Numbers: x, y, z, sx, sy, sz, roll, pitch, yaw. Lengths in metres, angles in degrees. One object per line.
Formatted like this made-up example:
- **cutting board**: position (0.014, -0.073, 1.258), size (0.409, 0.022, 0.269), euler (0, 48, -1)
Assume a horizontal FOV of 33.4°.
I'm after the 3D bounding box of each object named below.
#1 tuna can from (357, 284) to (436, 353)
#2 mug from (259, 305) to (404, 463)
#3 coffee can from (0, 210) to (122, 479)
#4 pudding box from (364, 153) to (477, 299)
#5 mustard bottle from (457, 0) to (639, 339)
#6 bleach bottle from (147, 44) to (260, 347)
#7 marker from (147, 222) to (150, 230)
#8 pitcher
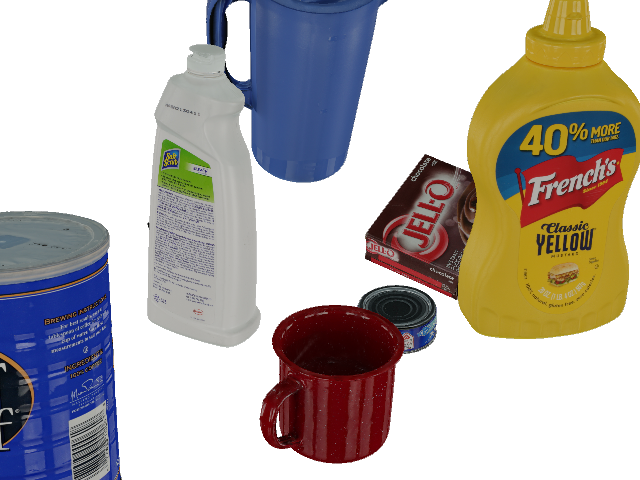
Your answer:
- **tuna can**: position (0.082, 0.083, 1.140), size (0.086, 0.034, 0.086), euler (-1, 30, 1)
- **mug**: position (0.003, 0.109, 0.759), size (0.093, 0.081, 0.117), euler (25, 36, 35)
- **coffee can**: position (-0.155, 0.065, 0.540), size (0.103, 0.140, 0.103), euler (0, 17, 0)
- **pudding box**: position (0.102, -0.013, 0.908), size (0.090, 0.039, 0.113), euler (25, 52, 19)
- **mustard bottle**: position (0.128, -0.041, 0.587), size (0.096, 0.192, 0.058), euler (-5, 27, -8)
- **bleach bottle**: position (-0.095, -0.039, 0.909), size (0.103, 0.251, 0.068), euler (15, 26, 20)
- **marker**: position (-0.161, 0.032, 1.121), size (0.020, 0.121, 0.020), euler (-9, 19, 3)
- **pitcher**: position (-0.024, -0.179, 1.107), size (0.149, 0.243, 0.144), euler (29, 50, 19)
